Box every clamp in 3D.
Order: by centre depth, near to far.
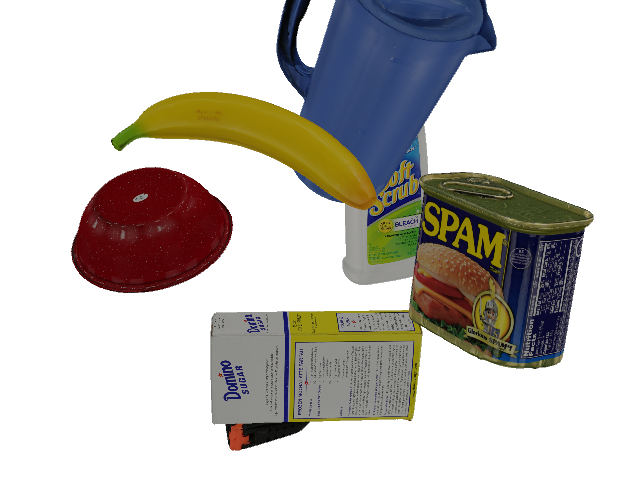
[{"bbox_3d":[-0.029,0.156,1.111,0.165,0.036,0.209,12,26,15],"label":"clamp"}]

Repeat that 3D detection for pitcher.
[{"bbox_3d":[0.042,-0.153,1.009,0.144,0.149,0.243,-14,-31,-30],"label":"pitcher"}]

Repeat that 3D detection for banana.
[{"bbox_3d":[-0.049,-0.072,0.783,0.198,0.069,0.037,13,-20,9],"label":"banana"}]

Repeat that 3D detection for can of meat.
[{"bbox_3d":[0.095,0.015,0.593,0.057,0.084,0.102,-6,20,-32],"label":"can of meat"}]

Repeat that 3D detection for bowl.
[{"bbox_3d":[-0.169,-0.022,1.036,0.162,0.055,0.162,-5,41,4],"label":"bowl"}]

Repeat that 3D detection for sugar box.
[{"bbox_3d":[-0.005,0.107,0.911,0.176,0.093,0.048,1,27,-2],"label":"sugar box"}]

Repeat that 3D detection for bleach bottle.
[{"bbox_3d":[0.068,-0.081,1.180,0.102,0.251,0.068,-10,23,-12],"label":"bleach bottle"}]
